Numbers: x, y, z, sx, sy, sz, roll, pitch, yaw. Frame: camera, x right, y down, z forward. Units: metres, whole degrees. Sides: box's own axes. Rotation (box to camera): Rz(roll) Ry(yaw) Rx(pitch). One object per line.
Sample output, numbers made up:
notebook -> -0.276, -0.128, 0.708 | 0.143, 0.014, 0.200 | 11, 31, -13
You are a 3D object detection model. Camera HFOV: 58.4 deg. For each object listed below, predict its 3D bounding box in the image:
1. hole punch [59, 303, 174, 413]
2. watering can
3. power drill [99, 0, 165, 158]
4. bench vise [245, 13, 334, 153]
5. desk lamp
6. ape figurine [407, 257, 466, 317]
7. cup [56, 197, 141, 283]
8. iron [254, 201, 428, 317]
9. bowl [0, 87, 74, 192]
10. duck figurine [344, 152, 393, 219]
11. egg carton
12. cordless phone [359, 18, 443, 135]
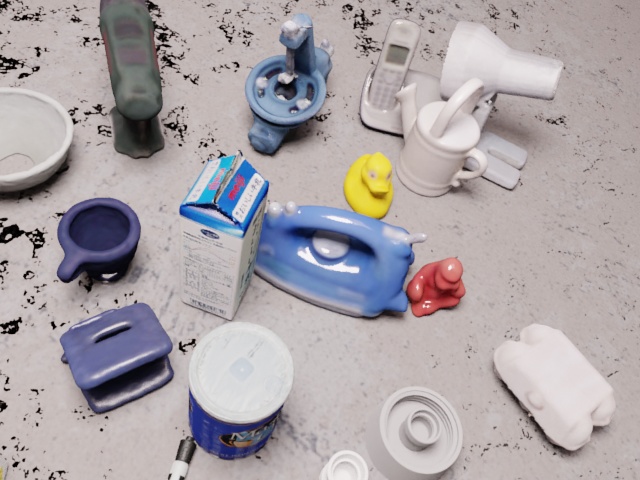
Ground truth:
hole punch -> -0.226, 0.120, 0.633 | 0.109, 0.091, 0.101 | -23, 64, -26
watering can -> 0.182, -0.166, 0.866 | 0.172, 0.194, 0.101 | 25, 54, 5
power drill -> -0.261, -0.229, 0.794 | 0.076, 0.208, 0.229 | -10, 59, -19
bench vise -> -0.042, -0.264, 0.864 | 0.121, 0.220, 0.207 | 14, 54, -3
desk lamp -> 0.274, -0.220, 0.913 | 0.203, 0.213, 0.118 | 27, 54, 6
ape figurine -> 0.162, 0.056, 0.770 | 0.078, 0.092, 0.076 | 19, 54, 1
cup -> -0.268, 0.019, 0.690 | 0.091, 0.095, 0.118 | 24, 54, 4
iron -> 0.007, 0.003, 0.739 | 0.258, 0.141, 0.118 | 15, 54, -3
bowl -> -0.414, -0.122, 0.765 | 0.167, 0.075, 0.167 | 7, 55, -9
duck figurine -> 0.080, -0.095, 0.859 | 0.077, 0.086, 0.104 | 1, 56, -13
egg carton -> 0.294, 0.184, 0.728 | 0.107, 0.069, 0.150 | -26, 65, -27
cordless phone -> 0.149, -0.261, 0.929 | 0.147, 0.185, 0.094 | 8, 54, -7
